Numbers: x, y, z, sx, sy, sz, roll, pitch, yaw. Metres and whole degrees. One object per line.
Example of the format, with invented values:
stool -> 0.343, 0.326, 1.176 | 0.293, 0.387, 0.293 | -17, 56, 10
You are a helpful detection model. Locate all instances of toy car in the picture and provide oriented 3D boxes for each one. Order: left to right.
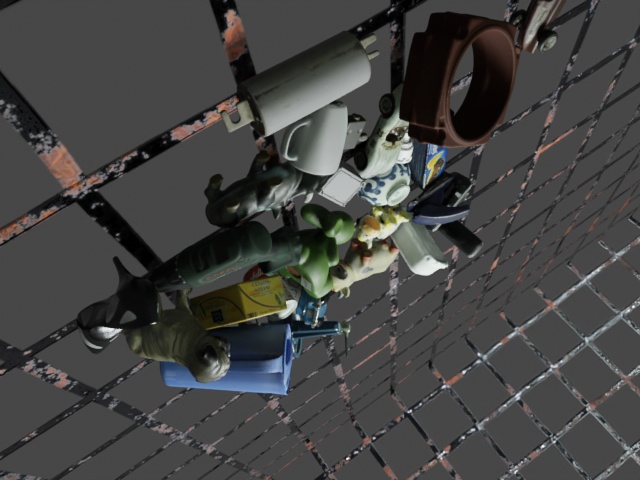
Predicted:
toy car -> -0.035, 0.107, 1.138 | 0.103, 0.162, 0.109 | 10, 124, -4
toy car -> 0.122, -0.186, 0.944 | 0.073, 0.056, 0.201 | -15, 145, -38
toy car -> 0.383, -0.407, 0.891 | 0.053, 0.089, 0.202 | -21, 149, -31

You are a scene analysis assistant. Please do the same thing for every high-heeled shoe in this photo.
high-heeled shoe -> -0.303, 0.137, 0.824 | 0.086, 0.145, 0.248 | -12, 141, -40

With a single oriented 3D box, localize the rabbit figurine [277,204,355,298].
rabbit figurine -> -0.002, -0.003, 1.048 | 0.170, 0.121, 0.158 | -47, 151, -24

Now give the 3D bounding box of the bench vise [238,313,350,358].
bench vise -> -0.055, 0.202, 1.203 | 0.241, 0.129, 0.223 | -4, 161, 8

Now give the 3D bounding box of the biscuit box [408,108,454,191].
biscuit box -> 0.210, -0.184, 1.047 | 0.059, 0.063, 0.202 | -34, 153, -12

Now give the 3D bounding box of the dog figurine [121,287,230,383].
dog figurine -> -0.249, 0.189, 0.920 | 0.121, 0.191, 0.172 | -5, 140, -46

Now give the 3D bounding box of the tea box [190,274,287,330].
tea box -> -0.151, 0.116, 0.979 | 0.098, 0.068, 0.170 | -8, 173, -45

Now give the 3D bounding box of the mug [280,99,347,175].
mug -> -0.009, -0.162, 0.808 | 0.109, 0.081, 0.107 | -7, 127, -37

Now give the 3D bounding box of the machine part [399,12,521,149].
machine part -> 0.230, -0.254, 0.868 | 0.201, 0.087, 0.201 | -12, 121, -40

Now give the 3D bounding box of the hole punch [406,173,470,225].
hole punch -> 0.251, -0.068, 1.149 | 0.116, 0.092, 0.142 | -32, 174, 2

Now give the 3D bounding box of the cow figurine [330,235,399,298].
cow figurine -> 0.088, 0.058, 1.252 | 0.195, 0.086, 0.127 | -18, 141, -37

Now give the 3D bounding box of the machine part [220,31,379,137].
machine part -> -0.020, -0.207, 0.716 | 0.243, 0.079, 0.079 | -32, 152, -14

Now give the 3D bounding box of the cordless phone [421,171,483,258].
cordless phone -> 0.318, -0.061, 1.226 | 0.146, 0.184, 0.088 | -52, 145, 15

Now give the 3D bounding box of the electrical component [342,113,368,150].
electrical component -> 0.049, -0.182, 0.899 | 0.094, 0.021, 0.063 | -13, 143, -39

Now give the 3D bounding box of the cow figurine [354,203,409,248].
cow figurine -> 0.115, -0.029, 1.141 | 0.098, 0.068, 0.167 | -47, 166, 33

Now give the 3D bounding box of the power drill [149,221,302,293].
power drill -> -0.145, 0.029, 0.901 | 0.232, 0.086, 0.207 | -25, 163, 34

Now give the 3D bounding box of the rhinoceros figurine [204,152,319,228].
rhinoceros figurine -> -0.088, -0.073, 0.845 | 0.190, 0.073, 0.112 | -25, 149, -23
